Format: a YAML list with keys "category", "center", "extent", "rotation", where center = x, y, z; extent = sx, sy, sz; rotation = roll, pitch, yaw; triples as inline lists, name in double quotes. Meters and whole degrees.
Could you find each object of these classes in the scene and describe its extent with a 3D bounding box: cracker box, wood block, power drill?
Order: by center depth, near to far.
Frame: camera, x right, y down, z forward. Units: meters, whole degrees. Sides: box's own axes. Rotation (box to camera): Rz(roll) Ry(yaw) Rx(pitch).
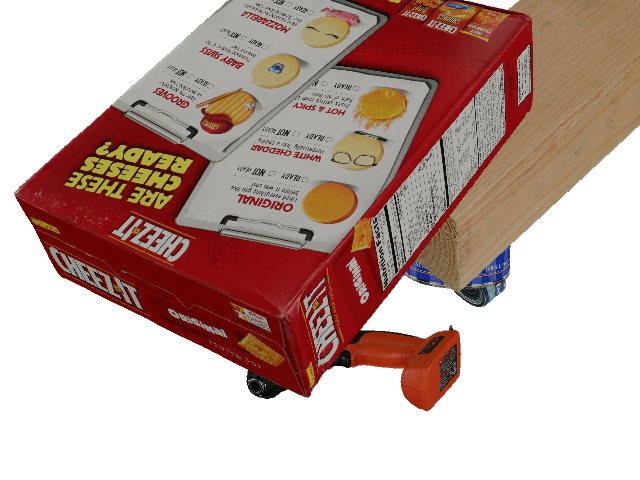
- category: "cracker box"
  center: [-0.015, -0.045, 0.535]
  extent: [0.164, 0.213, 0.072]
  rotation: [22, -33, 30]
- category: "wood block"
  center: [0.127, -0.077, 0.694]
  extent: [0.091, 0.206, 0.090]
  rotation: [40, -19, 28]
- category: "power drill"
  center: [0.038, 0.125, 1.104]
  extent: [0.188, 0.057, 0.184]
  rotation: [9, 24, 28]

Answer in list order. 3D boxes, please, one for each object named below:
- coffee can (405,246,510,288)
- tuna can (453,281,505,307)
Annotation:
- category: "coffee can"
  center: [0.127, -0.038, 0.985]
  extent: [0.103, 0.140, 0.103]
  rotation: [0, 18, 0]
- category: "tuna can"
  center: [0.181, 0.038, 1.289]
  extent: [0.033, 0.086, 0.086]
  rotation: [-38, 13, -17]
